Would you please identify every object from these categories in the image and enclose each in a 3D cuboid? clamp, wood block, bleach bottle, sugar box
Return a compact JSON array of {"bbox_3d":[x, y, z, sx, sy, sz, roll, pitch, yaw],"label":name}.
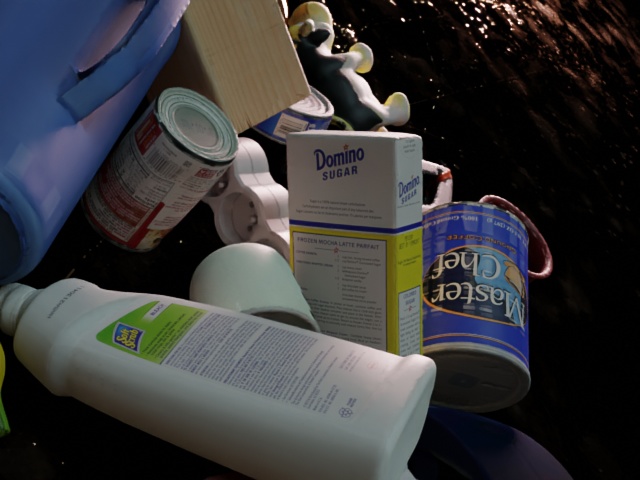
[{"bbox_3d":[0.059,-0.040,0.988,0.164,0.036,0.209,49,36,3],"label":"clamp"},{"bbox_3d":[-0.097,-0.184,0.799,0.090,0.090,0.206,-33,110,-37],"label":"wood block"},{"bbox_3d":[-0.069,0.072,0.604,0.251,0.068,0.102,18,29,15],"label":"bleach bottle"},{"bbox_3d":[0.025,0.012,0.755,0.048,0.093,0.176,-12,105,-55],"label":"sugar box"}]

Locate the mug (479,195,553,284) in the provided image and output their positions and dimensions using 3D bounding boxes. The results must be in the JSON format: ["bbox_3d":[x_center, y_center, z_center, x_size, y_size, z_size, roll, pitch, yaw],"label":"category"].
[{"bbox_3d":[0.163,0.021,0.997,0.117,0.082,0.093,10,47,-43],"label":"mug"}]

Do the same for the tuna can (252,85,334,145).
[{"bbox_3d":[-0.032,-0.117,0.945,0.086,0.034,0.086,22,26,-11],"label":"tuna can"}]

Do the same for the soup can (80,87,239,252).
[{"bbox_3d":[-0.111,-0.048,0.737,0.068,0.102,0.068,29,36,-24],"label":"soup can"}]

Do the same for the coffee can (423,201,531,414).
[{"bbox_3d":[0.118,0.054,0.863,0.102,0.103,0.140,28,50,-27],"label":"coffee can"}]

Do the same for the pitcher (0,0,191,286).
[{"bbox_3d":[-0.174,-0.092,0.663,0.145,0.149,0.242,18,45,-3],"label":"pitcher"}]

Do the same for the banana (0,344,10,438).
[{"bbox_3d":[-0.242,0.038,0.553,0.197,0.037,0.069,28,36,-27],"label":"banana"}]

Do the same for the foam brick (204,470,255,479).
[{"bbox_3d":[-0.057,0.165,0.590,0.052,0.078,0.051,-2,58,-50],"label":"foam brick"}]
